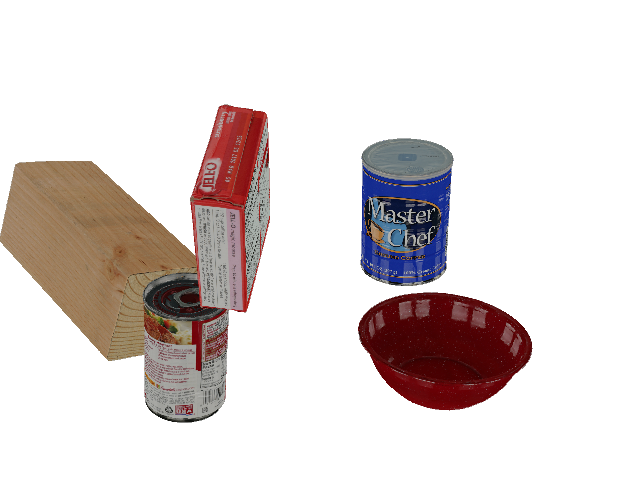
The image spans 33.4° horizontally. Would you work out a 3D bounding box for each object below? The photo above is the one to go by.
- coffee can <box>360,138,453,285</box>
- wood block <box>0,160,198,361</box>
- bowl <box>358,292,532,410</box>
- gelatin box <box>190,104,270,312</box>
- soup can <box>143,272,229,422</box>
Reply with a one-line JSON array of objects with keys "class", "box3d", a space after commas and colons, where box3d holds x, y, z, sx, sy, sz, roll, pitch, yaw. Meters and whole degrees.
[{"class": "coffee can", "box3d": [0.098, -0.033, 1.227, 0.103, 0.140, 0.103, 0, 28, 0]}, {"class": "wood block", "box3d": [-0.207, 0.012, 0.999, 0.090, 0.091, 0.206, -6, 34, -45]}, {"class": "bowl", "box3d": [0.115, 0.111, 1.003, 0.162, 0.055, 0.162, 2, 27, -1]}, {"class": "gelatin box", "box3d": [-0.048, -0.017, 0.581, 0.030, 0.073, 0.089, 6, -42, 5]}, {"class": "soup can", "box3d": [-0.108, 0.086, 0.857, 0.068, 0.102, 0.068, 3, 29, -2]}]
